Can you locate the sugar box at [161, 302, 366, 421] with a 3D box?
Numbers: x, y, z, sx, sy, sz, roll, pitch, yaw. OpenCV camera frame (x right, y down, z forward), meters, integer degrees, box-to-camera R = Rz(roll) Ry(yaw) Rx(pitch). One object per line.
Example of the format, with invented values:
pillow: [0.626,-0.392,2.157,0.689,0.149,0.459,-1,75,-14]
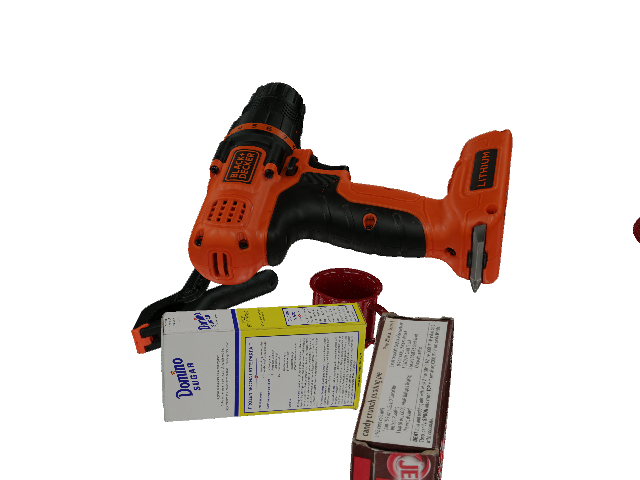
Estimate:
sugar box: [-0.051,0.106,0.941,0.176,0.093,0.048,0,26,-8]

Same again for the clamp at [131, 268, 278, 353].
clamp: [-0.127,0.069,1.145,0.120,0.039,0.171,-6,24,35]

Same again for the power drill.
power drill: [0.024,-0.038,0.671,0.188,0.057,0.184,3,42,10]

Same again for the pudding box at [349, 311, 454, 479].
pudding box: [0.035,0.096,0.468,0.039,0.090,0.113,6,25,6]

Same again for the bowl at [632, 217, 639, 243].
bowl: [0.417,0.018,1.149,0.162,0.055,0.162,-1,25,0]

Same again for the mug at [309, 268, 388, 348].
mug: [0.040,0.095,1.361,0.117,0.081,0.093,20,29,31]
